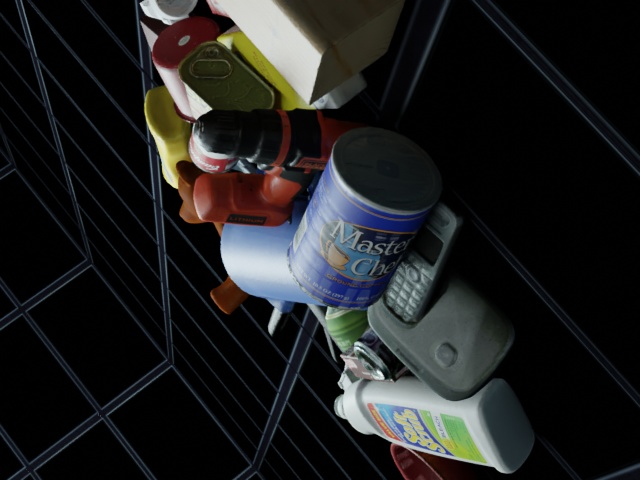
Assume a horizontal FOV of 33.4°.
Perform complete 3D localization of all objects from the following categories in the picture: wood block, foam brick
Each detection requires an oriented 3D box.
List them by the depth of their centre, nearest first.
[{"bbox_3d":[-0.037,-0.225,0.871,0.206,0.090,0.091,50,161,11],"label":"wood block"},{"bbox_3d":[-0.162,-0.232,1.234,0.078,0.053,0.051,41,159,32],"label":"foam brick"}]

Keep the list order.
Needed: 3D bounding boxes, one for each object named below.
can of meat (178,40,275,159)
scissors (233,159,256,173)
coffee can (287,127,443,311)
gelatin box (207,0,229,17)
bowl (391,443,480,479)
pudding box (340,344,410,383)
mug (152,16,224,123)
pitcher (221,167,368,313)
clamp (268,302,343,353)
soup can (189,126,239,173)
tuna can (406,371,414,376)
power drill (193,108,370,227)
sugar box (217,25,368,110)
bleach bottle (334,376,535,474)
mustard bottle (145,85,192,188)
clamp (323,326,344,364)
[{"bbox_3d":[-0.091,-0.138,1.076,0.102,0.057,0.084,44,166,15],"label":"can of meat"},{"bbox_3d":[-0.091,-0.083,1.403,0.202,0.016,0.096,52,164,3],"label":"scissors"},{"bbox_3d":[0.038,-0.018,0.976,0.103,0.102,0.140,46,137,21],"label":"coffee can"},{"bbox_3d":[-0.098,-0.263,1.051,0.073,0.030,0.089,29,150,54],"label":"gelatin box"},{"bbox_3d":[0.170,0.323,1.450,0.162,0.055,0.162,46,161,20],"label":"bowl"},{"bbox_3d":[0.084,0.121,1.225,0.039,0.090,0.114,55,162,-11],"label":"pudding box"},{"bbox_3d":[-0.120,-0.188,1.157,0.117,0.093,0.081,-1,144,20],"label":"mug"},{"bbox_3d":[-0.008,0.001,1.192,0.149,0.145,0.243,39,165,-25],"label":"pitcher"},{"bbox_3d":[-0.016,0.062,1.374,0.165,0.036,0.210,20,130,37],"label":"clamp"},{"bbox_3d":[-0.123,-0.130,1.310,0.068,0.068,0.102,51,162,5],"label":"soup can"},{"bbox_3d":[0.135,0.158,1.258,0.086,0.033,0.086,46,161,21],"label":"tuna can"},{"bbox_3d":[-0.058,-0.070,1.042,0.188,0.184,0.057,-35,54,58],"label":"power drill"},{"bbox_3d":[-0.031,-0.172,1.029,0.093,0.048,0.176,57,164,-19],"label":"sugar box"},{"bbox_3d":[0.115,0.203,1.216,0.251,0.068,0.102,-5,120,48],"label":"bleach bottle"},{"bbox_3d":[-0.204,-0.129,1.519,0.191,0.058,0.096,86,164,-61],"label":"mustard bottle"},{"bbox_3d":[0.012,0.094,1.431,0.171,0.039,0.120,56,146,6],"label":"clamp"}]
